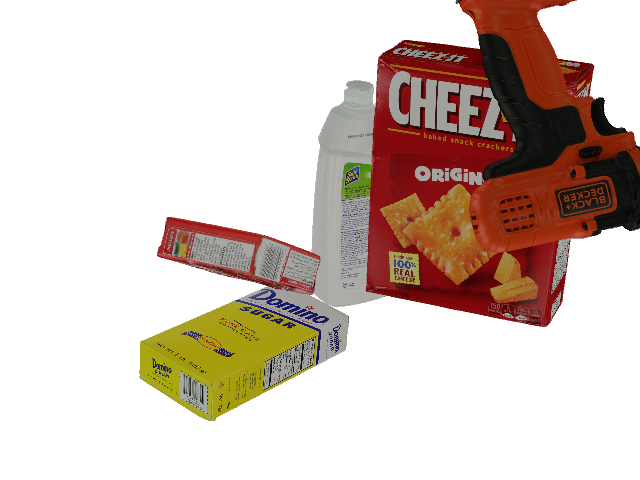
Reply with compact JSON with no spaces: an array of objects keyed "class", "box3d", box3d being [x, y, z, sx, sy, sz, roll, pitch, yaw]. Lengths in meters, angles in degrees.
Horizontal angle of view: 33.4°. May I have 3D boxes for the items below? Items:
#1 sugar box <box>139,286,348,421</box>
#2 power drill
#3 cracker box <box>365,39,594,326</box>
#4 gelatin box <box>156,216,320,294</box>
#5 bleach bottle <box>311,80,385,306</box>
[{"class":"sugar box","box3d":[-0.065,0.094,0.958,0.093,0.048,0.175,25,34,34]},{"class":"power drill","box3d":[0.172,-0.096,0.679,0.184,0.187,0.057,-13,-1,-4]},{"class":"cracker box","box3d":[0.127,-0.046,0.887,0.164,0.214,0.072,12,26,21]},{"class":"gelatin box","box3d":[-0.051,0.011,0.697,0.073,0.030,0.089,12,-5,26]},{"class":"bleach bottle","box3d":[0.043,-0.053,1.178,0.102,0.251,0.068,-13,31,-28]}]
